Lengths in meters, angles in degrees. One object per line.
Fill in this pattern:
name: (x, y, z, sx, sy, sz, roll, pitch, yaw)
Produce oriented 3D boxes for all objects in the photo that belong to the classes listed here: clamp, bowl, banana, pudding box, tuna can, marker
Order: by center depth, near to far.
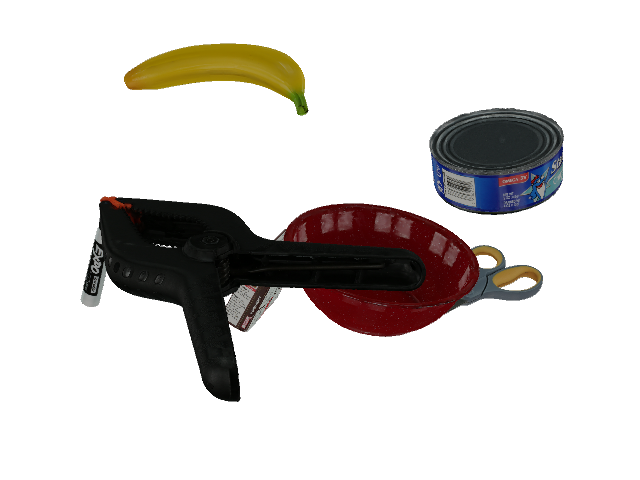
clamp: (-0.053, 0.014, 0.638, 0.164, 0.036, 0.210, -22, 35, -36)
tuna can: (0.115, -0.052, 0.696, 0.086, 0.034, 0.086, -7, 33, 4)
bowl: (0.046, 0.031, 0.876, 0.162, 0.055, 0.162, 7, 29, -4)
marker: (-0.213, 0.014, 1.036, 0.020, 0.121, 0.020, 14, 34, -10)
banana: (-0.095, -0.166, 1.044, 0.198, 0.037, 0.069, 9, 45, 20)
pudding box: (-0.066, 0.047, 1.260, 0.039, 0.090, 0.113, 31, 28, 5)

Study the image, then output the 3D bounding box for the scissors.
scissors: (0.151, 0.047, 1.149, 0.201, 0.016, 0.096, -10, 40, -30)
